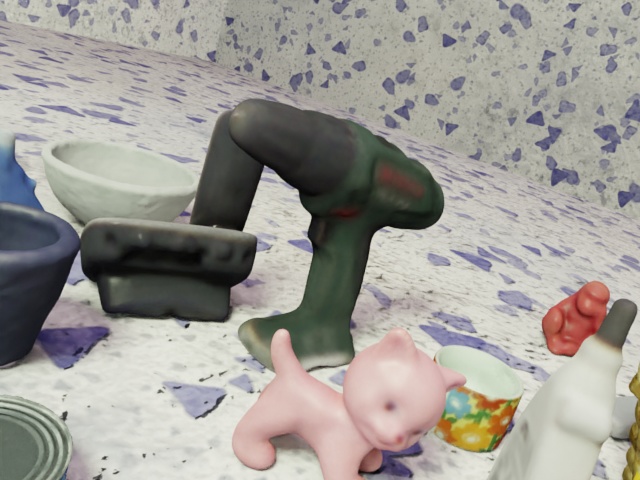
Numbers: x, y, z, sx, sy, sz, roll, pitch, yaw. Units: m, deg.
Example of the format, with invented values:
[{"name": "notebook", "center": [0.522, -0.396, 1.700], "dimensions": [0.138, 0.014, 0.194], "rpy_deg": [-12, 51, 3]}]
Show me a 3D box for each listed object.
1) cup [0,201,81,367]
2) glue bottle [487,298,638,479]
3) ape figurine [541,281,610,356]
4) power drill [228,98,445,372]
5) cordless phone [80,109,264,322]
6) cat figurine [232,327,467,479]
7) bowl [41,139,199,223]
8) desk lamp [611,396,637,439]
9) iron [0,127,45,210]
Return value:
[{"name": "cup", "center": [-0.222, 0.028, 0.374], "dimensions": [0.117, 0.095, 0.092], "rpy_deg": [22, 19, 14]}, {"name": "glue bottle", "center": [0.145, 0.112, 0.341], "dimensions": [0.037, 0.173, 0.078], "rpy_deg": [20, 18, 7]}, {"name": "ape figurine", "center": [0.312, 0.091, 0.683], "dimensions": [0.077, 0.092, 0.076], "rpy_deg": [24, 19, 19]}, {"name": "power drill", "center": [0.004, 0.002, 0.474], "dimensions": [0.230, 0.208, 0.075], "rpy_deg": [-1, 26, -43]}, {"name": "cordless phone", "center": [-0.119, -0.031, 0.493], "dimensions": [0.148, 0.185, 0.093], "rpy_deg": [5, 22, -32]}, {"name": "cat figurine", "center": [0.022, 0.097, 0.359], "dimensions": [0.127, 0.118, 0.067], "rpy_deg": [20, 18, 7]}, {"name": "bowl", "center": [-0.222, -0.052, 0.635], "dimensions": [0.167, 0.075, 0.167], "rpy_deg": [16, 18, -5]}, {"name": "desk lamp", "center": [0.384, 0.103, 0.519], "dimensions": [0.204, 0.213, 0.117], "rpy_deg": [6, 21, -31]}, {"name": "iron", "center": [-0.327, -0.054, 0.439], "dimensions": [0.259, 0.141, 0.118], "rpy_deg": [0, 25, -42]}]
